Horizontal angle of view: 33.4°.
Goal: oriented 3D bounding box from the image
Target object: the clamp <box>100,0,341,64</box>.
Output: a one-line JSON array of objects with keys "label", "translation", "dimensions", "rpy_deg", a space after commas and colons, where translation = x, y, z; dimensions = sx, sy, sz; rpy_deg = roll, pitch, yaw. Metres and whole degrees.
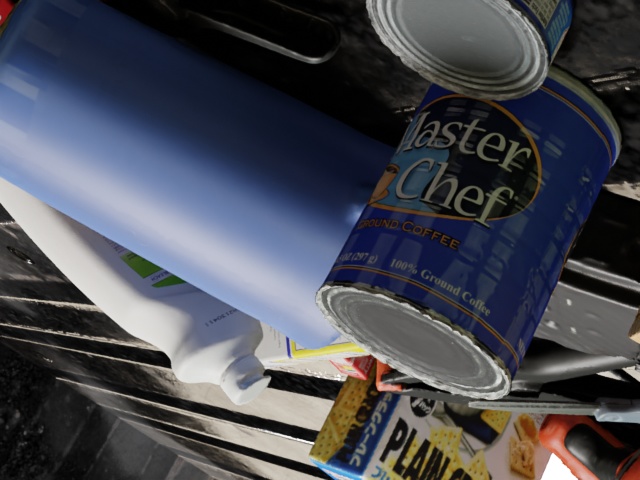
[{"label": "clamp", "translation": [-0.068, -0.132, 0.569], "dimensions": [0.120, 0.039, 0.172], "rpy_deg": [43, 163, -30]}]

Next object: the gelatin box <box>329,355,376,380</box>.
[{"label": "gelatin box", "translation": [0.027, 0.050, 0.811], "dimensions": [0.030, 0.089, 0.073], "rpy_deg": [9, 153, 39]}]

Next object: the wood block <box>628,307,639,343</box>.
[{"label": "wood block", "translation": [0.263, 0.049, 0.483], "dimensions": [0.206, 0.090, 0.091], "rpy_deg": [29, 162, 1]}]

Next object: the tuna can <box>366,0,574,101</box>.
[{"label": "tuna can", "translation": [0.066, -0.101, 0.467], "dimensions": [0.086, 0.033, 0.086], "rpy_deg": [26, 161, 10]}]

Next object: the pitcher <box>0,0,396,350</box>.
[{"label": "pitcher", "translation": [-0.080, -0.041, 0.619], "dimensions": [0.242, 0.149, 0.145], "rpy_deg": [28, -157, -18]}]

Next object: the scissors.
[{"label": "scissors", "translation": [0.210, 0.108, 0.712], "dimensions": [0.201, 0.016, 0.096], "rpy_deg": [10, 151, -14]}]

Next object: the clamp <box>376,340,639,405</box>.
[{"label": "clamp", "translation": [0.145, 0.087, 0.730], "dimensions": [0.210, 0.036, 0.164], "rpy_deg": [3, 154, 1]}]

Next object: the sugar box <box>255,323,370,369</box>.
[{"label": "sugar box", "translation": [0.008, 0.035, 0.729], "dimensions": [0.048, 0.093, 0.177], "rpy_deg": [9, 164, -44]}]

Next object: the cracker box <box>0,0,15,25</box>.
[{"label": "cracker box", "translation": [-0.272, -0.127, 0.814], "dimensions": [0.164, 0.072, 0.213], "rpy_deg": [23, 161, 21]}]

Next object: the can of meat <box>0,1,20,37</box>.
[{"label": "can of meat", "translation": [-0.150, -0.111, 0.708], "dimensions": [0.102, 0.057, 0.084], "rpy_deg": [21, 162, 21]}]

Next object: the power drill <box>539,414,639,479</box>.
[{"label": "power drill", "translation": [0.266, 0.208, 0.837], "dimensions": [0.184, 0.057, 0.188], "rpy_deg": [40, 175, 0]}]

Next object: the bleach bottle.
[{"label": "bleach bottle", "translation": [-0.128, 0.015, 0.735], "dimensions": [0.251, 0.102, 0.068], "rpy_deg": [48, 144, 21]}]

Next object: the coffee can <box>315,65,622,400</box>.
[{"label": "coffee can", "translation": [0.074, -0.008, 0.526], "dimensions": [0.103, 0.140, 0.103], "rpy_deg": [26, 160, 10]}]
